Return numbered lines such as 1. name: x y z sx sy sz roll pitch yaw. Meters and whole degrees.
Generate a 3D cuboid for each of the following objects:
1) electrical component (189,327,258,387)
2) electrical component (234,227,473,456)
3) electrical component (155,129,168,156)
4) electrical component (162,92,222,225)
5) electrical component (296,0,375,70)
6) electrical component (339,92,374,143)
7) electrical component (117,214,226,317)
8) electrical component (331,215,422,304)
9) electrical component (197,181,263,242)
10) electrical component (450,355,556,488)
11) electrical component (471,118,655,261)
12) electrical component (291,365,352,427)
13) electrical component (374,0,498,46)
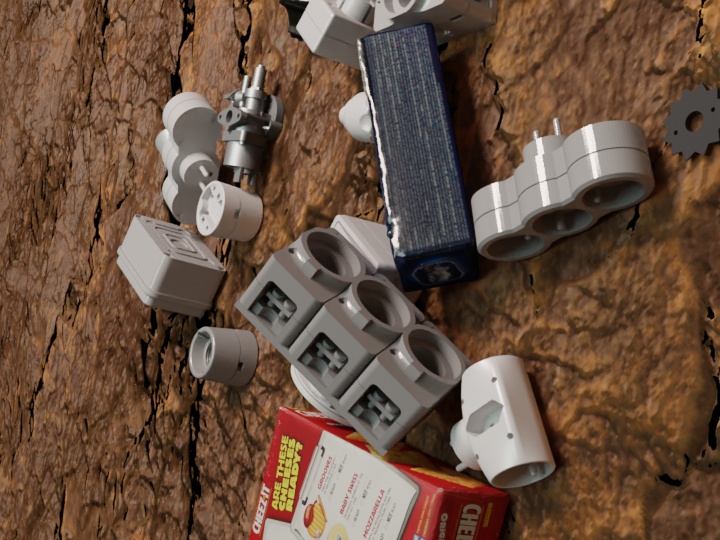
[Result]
1. electrical component: -0.132 0.082 1.034 0.055 0.047 0.055 -21 63 50
2. electrical component: 0.000 0.044 0.767 0.150 0.089 0.061 44 120 10
3. electrical component: -0.199 -0.122 1.197 0.044 0.044 0.065 -49 49 34
4. electrical component: -0.170 -0.106 1.111 0.073 0.052 0.138 -127 36 -47
5. electrical component: -0.005 -0.222 0.934 0.076 0.066 0.047 -58 40 26
6. electrical component: 0.006 -0.130 0.911 0.062 0.043 0.043 16 93 56
7. electrical component: -0.201 -0.004 1.130 0.113 0.078 0.057 43 112 51
8. electrical component: 0.000 0.000 0.864 0.061 0.061 0.096 -62 38 21
9. electrical component: -0.129 -0.057 1.072 0.055 0.047 0.055 -21 63 50
10. electrical component: 0.088 0.110 0.724 0.079 0.043 0.077 -43 48 40
11. electrical component: 0.128 -0.065 0.713 0.138 0.052 0.073 -31 56 46
12. electrical component: -0.009 0.080 0.837 0.051 0.080 0.080 -55 41 21
13. electrical component: 0.061 -0.265 0.860 0.089 0.062 0.150 -8 73 53
